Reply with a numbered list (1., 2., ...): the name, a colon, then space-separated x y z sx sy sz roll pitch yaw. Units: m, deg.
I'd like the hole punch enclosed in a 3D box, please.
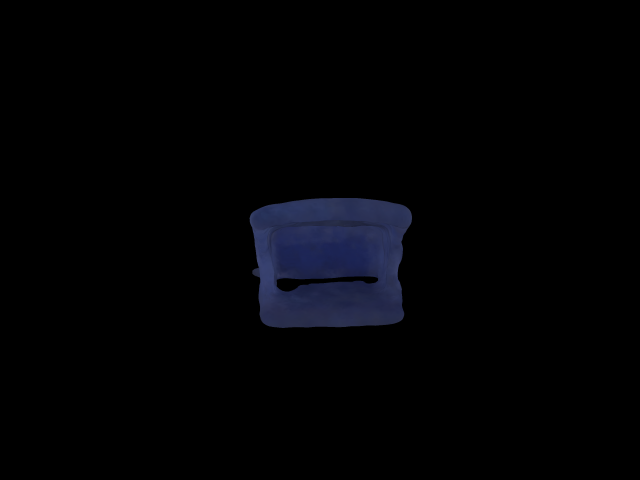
1. hole punch: 0.004 0.001 0.400 0.108 0.091 0.101 -1 23 -3
